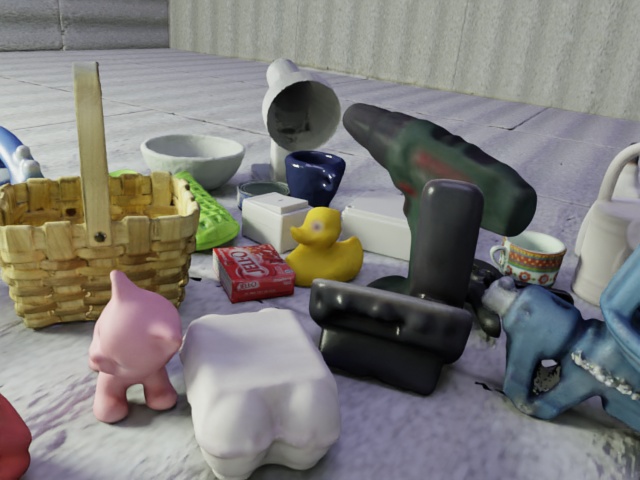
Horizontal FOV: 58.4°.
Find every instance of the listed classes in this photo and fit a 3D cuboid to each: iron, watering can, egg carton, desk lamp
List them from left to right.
[{"bbox_3d":[-0.378,-0.072,0.698,0.257,0.141,0.119,23,28,35],"label":"iron"},{"bbox_3d":[-0.048,0.109,0.434,0.107,0.069,0.150,-4,24,-21],"label":"egg carton"},{"bbox_3d":[-0.051,-0.183,0.945,0.118,0.214,0.202,-3,24,-18],"label":"desk lamp"},{"bbox_3d":[0.372,-0.016,0.669,0.101,0.194,0.173,5,23,0],"label":"watering can"}]

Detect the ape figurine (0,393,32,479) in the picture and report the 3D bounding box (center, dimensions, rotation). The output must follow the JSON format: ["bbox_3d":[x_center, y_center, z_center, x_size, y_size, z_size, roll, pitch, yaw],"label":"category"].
[{"bbox_3d":[-0.218,0.116,0.348,0.078,0.092,0.076,3,23,-6],"label":"ape figurine"}]

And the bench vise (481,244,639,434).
[{"bbox_3d":[0.236,0.054,0.435,0.207,0.220,0.121,8,23,7],"label":"bench vise"}]

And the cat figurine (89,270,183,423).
[{"bbox_3d":[-0.144,0.070,0.441,0.067,0.118,0.127,-6,25,-25],"label":"cat figurine"}]

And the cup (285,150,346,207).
[{"bbox_3d":[-0.004,-0.074,0.851,0.092,0.095,0.117,-6,25,-26],"label":"cup"}]

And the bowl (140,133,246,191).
[{"bbox_3d":[-0.207,-0.122,0.945,0.167,0.075,0.167,5,23,-2],"label":"bowl"}]

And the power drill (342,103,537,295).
[{"bbox_3d":[0.103,-0.023,0.604,0.228,0.208,0.076,23,29,37],"label":"power drill"}]

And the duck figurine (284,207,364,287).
[{"bbox_3d":[0.006,0.002,0.681,0.105,0.086,0.077,-8,26,-29],"label":"duck figurine"}]

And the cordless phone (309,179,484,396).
[{"bbox_3d":[0.067,0.027,0.505,0.147,0.185,0.094,10,23,11],"label":"cordless phone"}]

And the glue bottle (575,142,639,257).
[{"bbox_3d":[0.406,-0.047,0.779,0.037,0.173,0.077,-12,28,-35],"label":"glue bottle"}]
